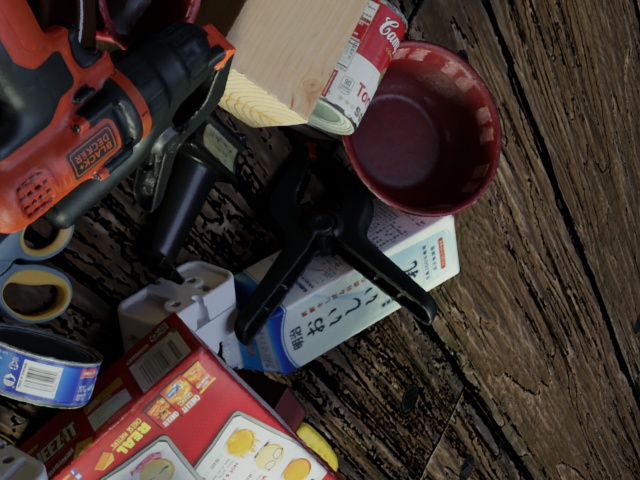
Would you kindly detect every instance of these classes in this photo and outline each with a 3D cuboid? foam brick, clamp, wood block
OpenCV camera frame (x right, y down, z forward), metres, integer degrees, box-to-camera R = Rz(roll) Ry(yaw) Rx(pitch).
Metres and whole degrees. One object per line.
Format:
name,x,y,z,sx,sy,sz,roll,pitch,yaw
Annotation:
foam brick,-0.061,0.151,0.953,0.053,0.078,0.051,-59,143,-23
clamp,-0.121,-0.072,0.735,0.172,0.039,0.120,-56,169,31
wood block,-0.020,-0.199,0.821,0.090,0.090,0.206,33,76,-29
clamp,-0.006,0.001,0.916,0.164,0.210,0.036,-11,142,-7

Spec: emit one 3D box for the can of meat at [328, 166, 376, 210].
can of meat,0.059,-0.035,1.062,0.102,0.058,0.084,-45,140,-34

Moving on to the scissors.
scissors,-0.226,0.004,0.696,0.201,0.016,0.096,31,75,-59

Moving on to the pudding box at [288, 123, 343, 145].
pudding box,-0.008,-0.141,0.934,0.113,0.039,0.090,19,89,-54

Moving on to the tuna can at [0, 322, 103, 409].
tuna can,-0.193,0.084,0.724,0.086,0.086,0.034,15,93,-56

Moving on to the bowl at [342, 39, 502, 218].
bowl,0.081,-0.094,0.956,0.161,0.055,0.162,4,79,-23

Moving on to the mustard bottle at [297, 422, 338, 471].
mustard bottle,-0.058,0.271,1.028,0.191,0.058,0.096,-55,141,-25

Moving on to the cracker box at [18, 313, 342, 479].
cracker box,-0.103,0.181,0.828,0.164,0.072,0.213,-42,127,-4

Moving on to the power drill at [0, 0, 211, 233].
power drill,-0.142,-0.121,0.577,0.184,0.057,0.187,-48,139,-32

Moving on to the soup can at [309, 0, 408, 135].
soup can,0.020,-0.146,0.875,0.102,0.069,0.068,-63,145,-12

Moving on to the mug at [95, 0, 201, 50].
mug,-0.136,-0.182,0.690,0.093,0.082,0.117,-24,124,-48
